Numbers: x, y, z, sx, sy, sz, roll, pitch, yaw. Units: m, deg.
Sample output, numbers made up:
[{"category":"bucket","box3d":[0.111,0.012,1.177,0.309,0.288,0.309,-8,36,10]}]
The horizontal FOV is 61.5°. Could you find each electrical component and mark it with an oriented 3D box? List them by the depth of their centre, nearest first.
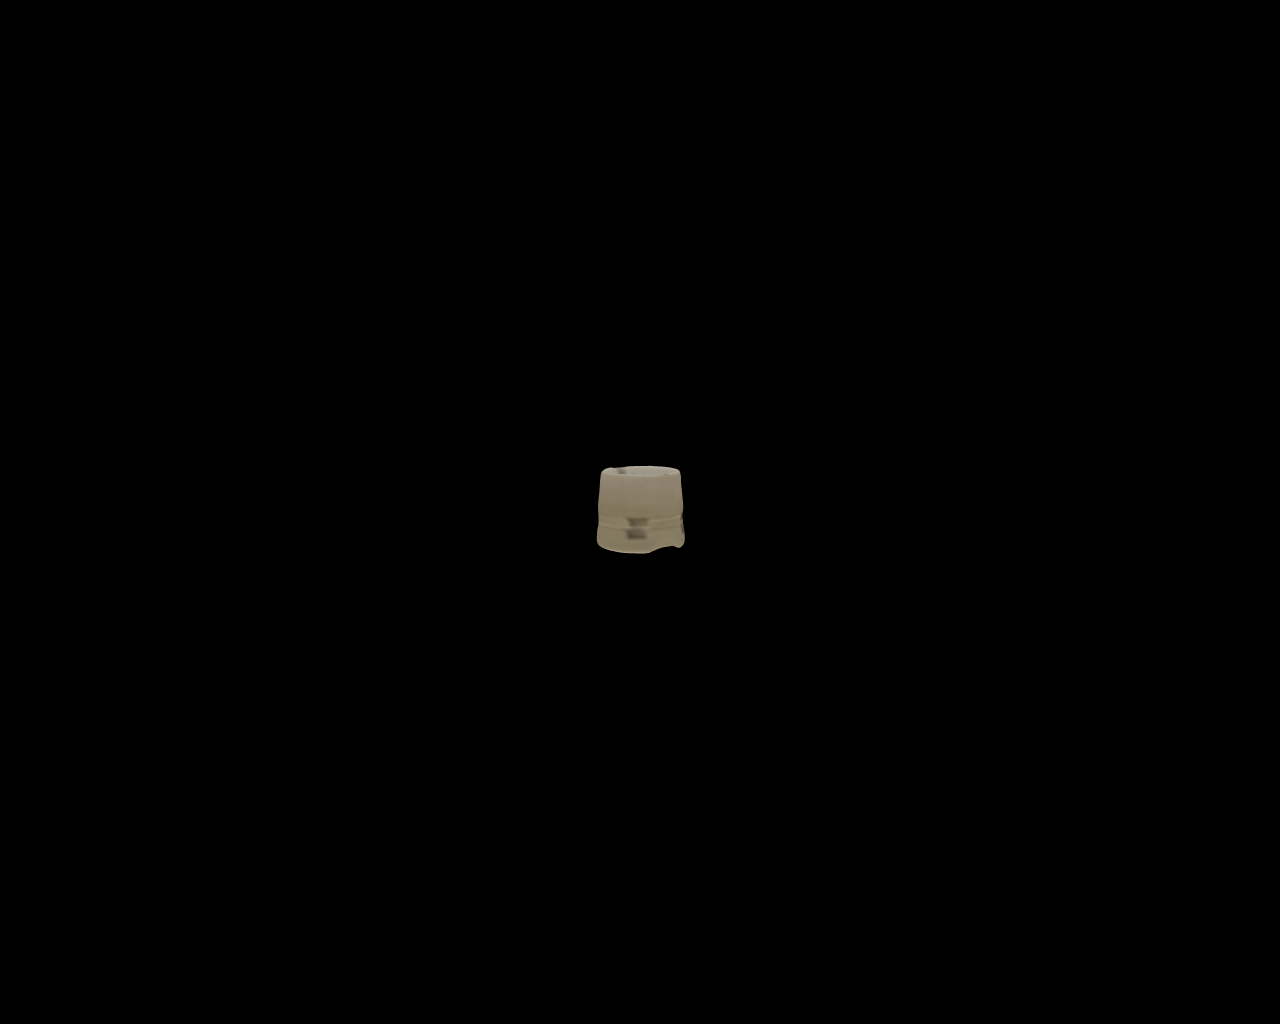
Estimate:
[{"category":"electrical component","box3d":[0.001,-0.003,0.650,0.055,0.047,0.055,0,10,0]}]
